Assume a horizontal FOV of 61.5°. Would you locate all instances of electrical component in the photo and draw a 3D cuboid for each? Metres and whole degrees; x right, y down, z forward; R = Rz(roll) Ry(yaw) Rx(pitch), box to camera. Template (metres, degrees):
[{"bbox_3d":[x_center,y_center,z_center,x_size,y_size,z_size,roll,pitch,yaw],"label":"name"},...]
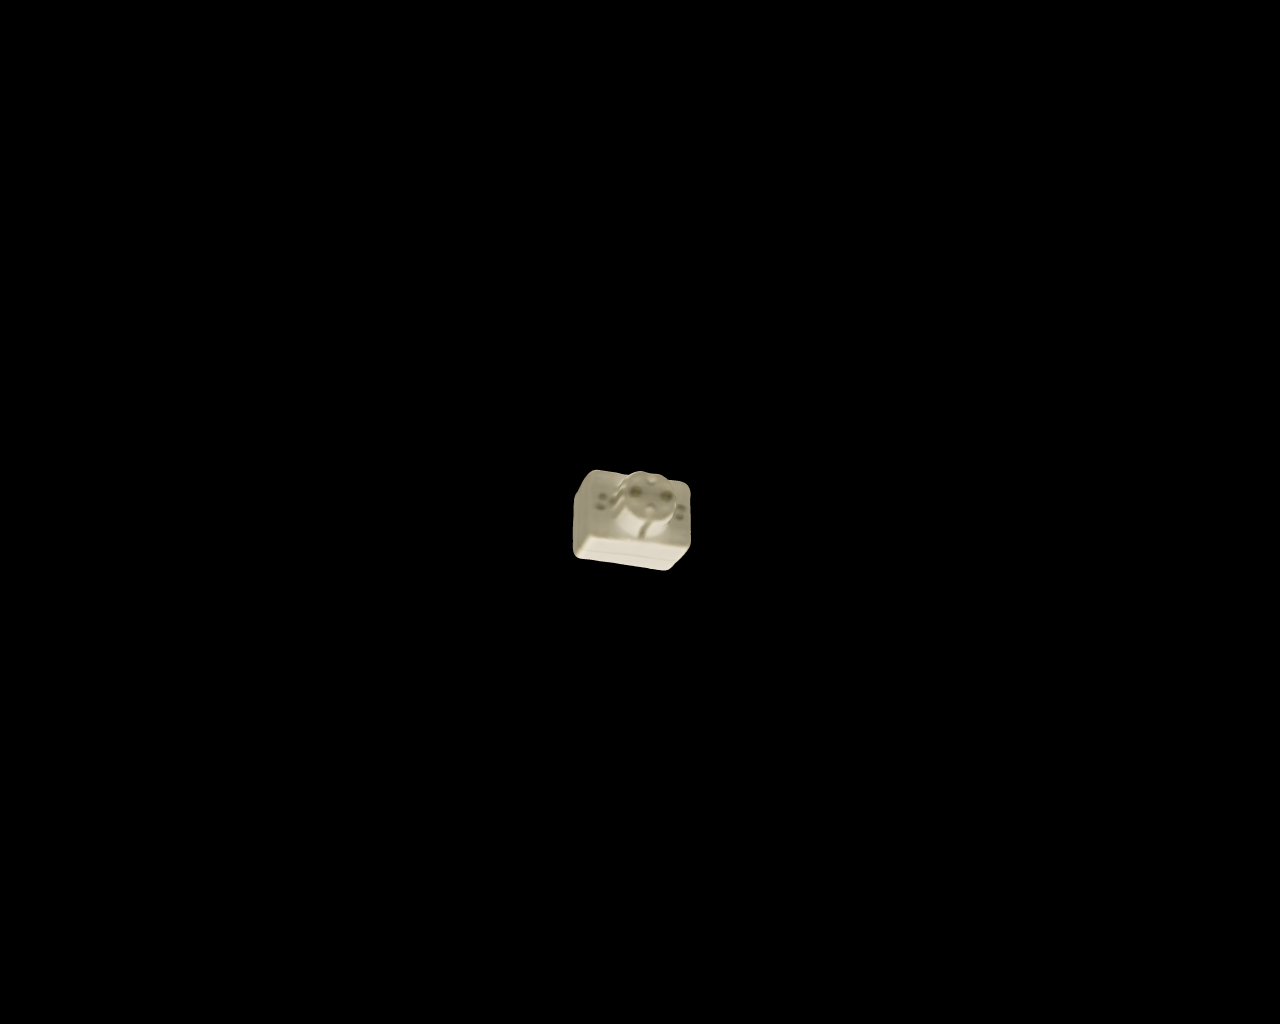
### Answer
[{"bbox_3d":[0.001,-0.003,0.650,0.066,0.047,0.076,8,-28,-16],"label":"electrical component"}]
